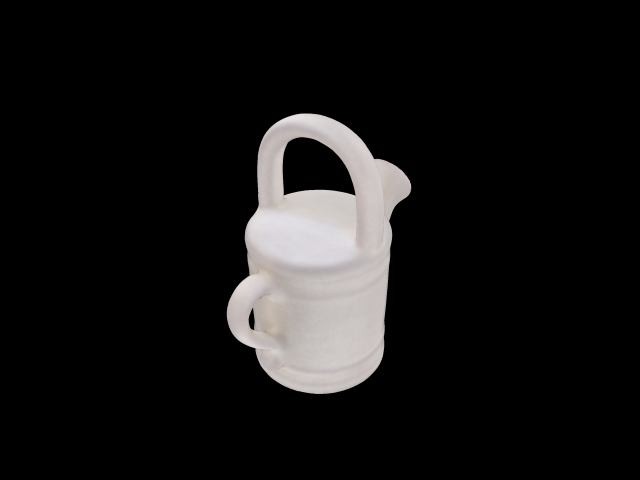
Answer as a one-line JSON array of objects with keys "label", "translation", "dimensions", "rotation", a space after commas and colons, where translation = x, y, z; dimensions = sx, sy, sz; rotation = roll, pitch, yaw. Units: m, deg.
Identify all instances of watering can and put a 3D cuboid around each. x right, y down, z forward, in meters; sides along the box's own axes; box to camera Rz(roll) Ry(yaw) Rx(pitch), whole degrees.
[{"label": "watering can", "translation": [0.002, 0.001, 0.401], "dimensions": [0.100, 0.194, 0.173], "rotation": [9, 37, 13]}]
